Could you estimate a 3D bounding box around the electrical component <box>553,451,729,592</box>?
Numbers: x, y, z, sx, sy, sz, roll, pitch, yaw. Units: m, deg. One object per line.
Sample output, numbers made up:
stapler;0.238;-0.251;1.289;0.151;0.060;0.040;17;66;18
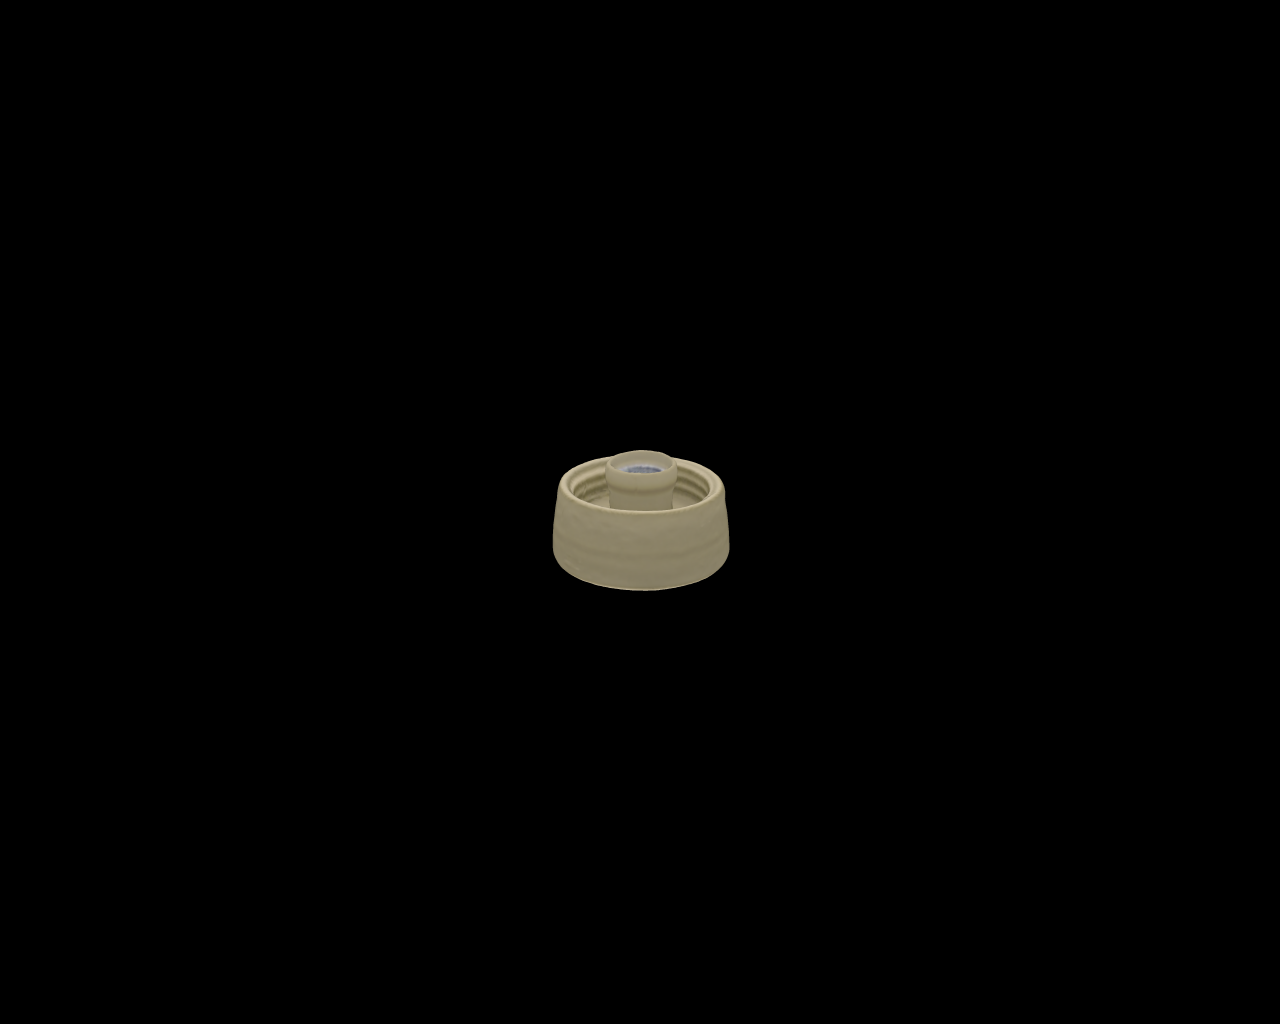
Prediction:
electrical component;0.001;-0.003;0.650;0.108;0.060;0.108;0;23;0
